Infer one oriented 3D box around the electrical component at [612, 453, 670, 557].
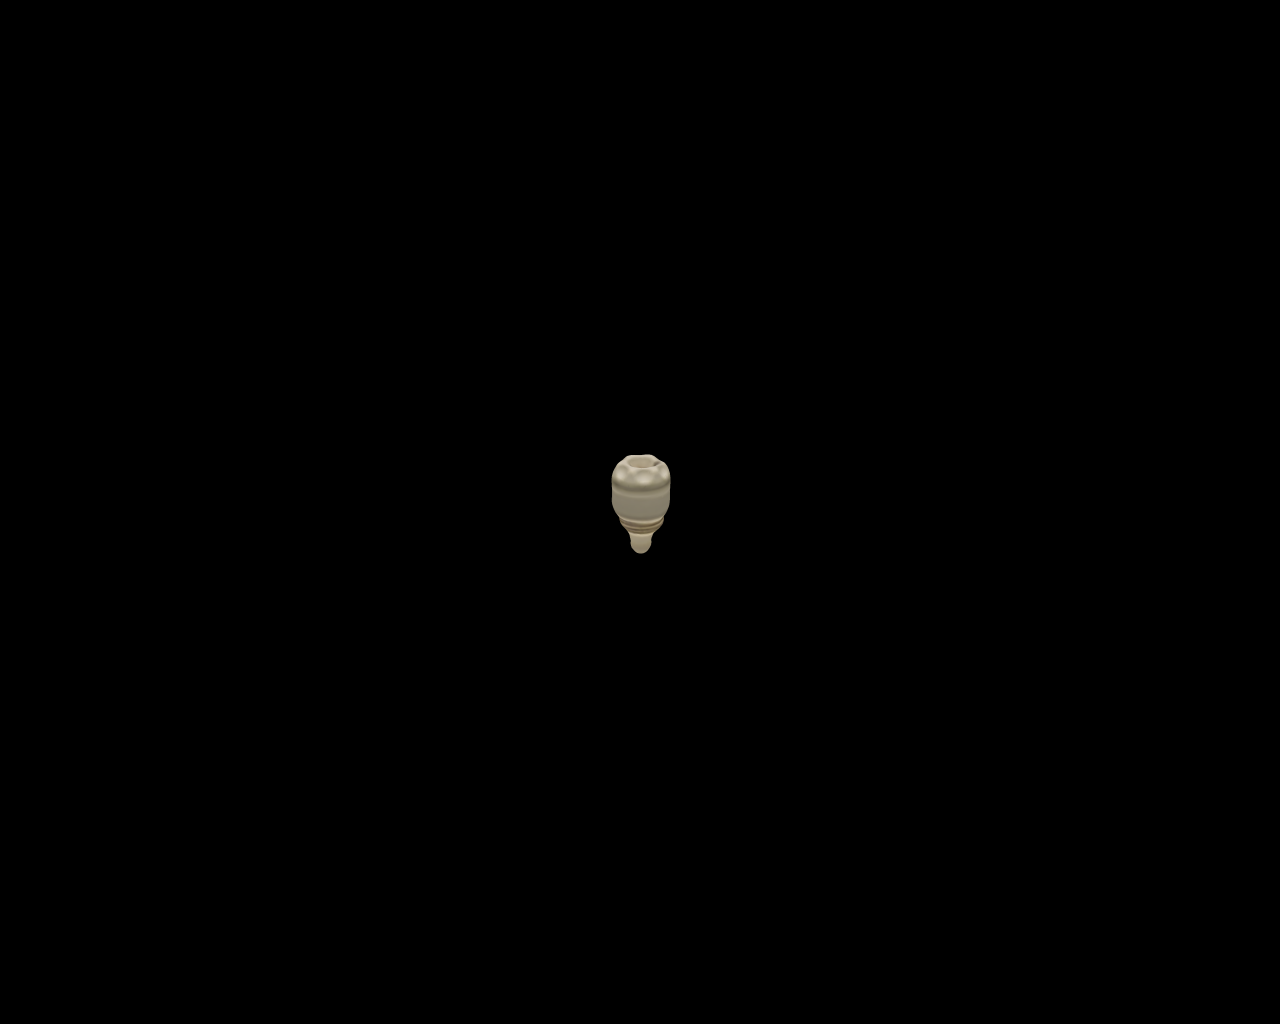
[{"bbox_3d":[0.001,-0.003,0.650,0.035,0.061,0.035,0,25,0],"label":"electrical component"}]
